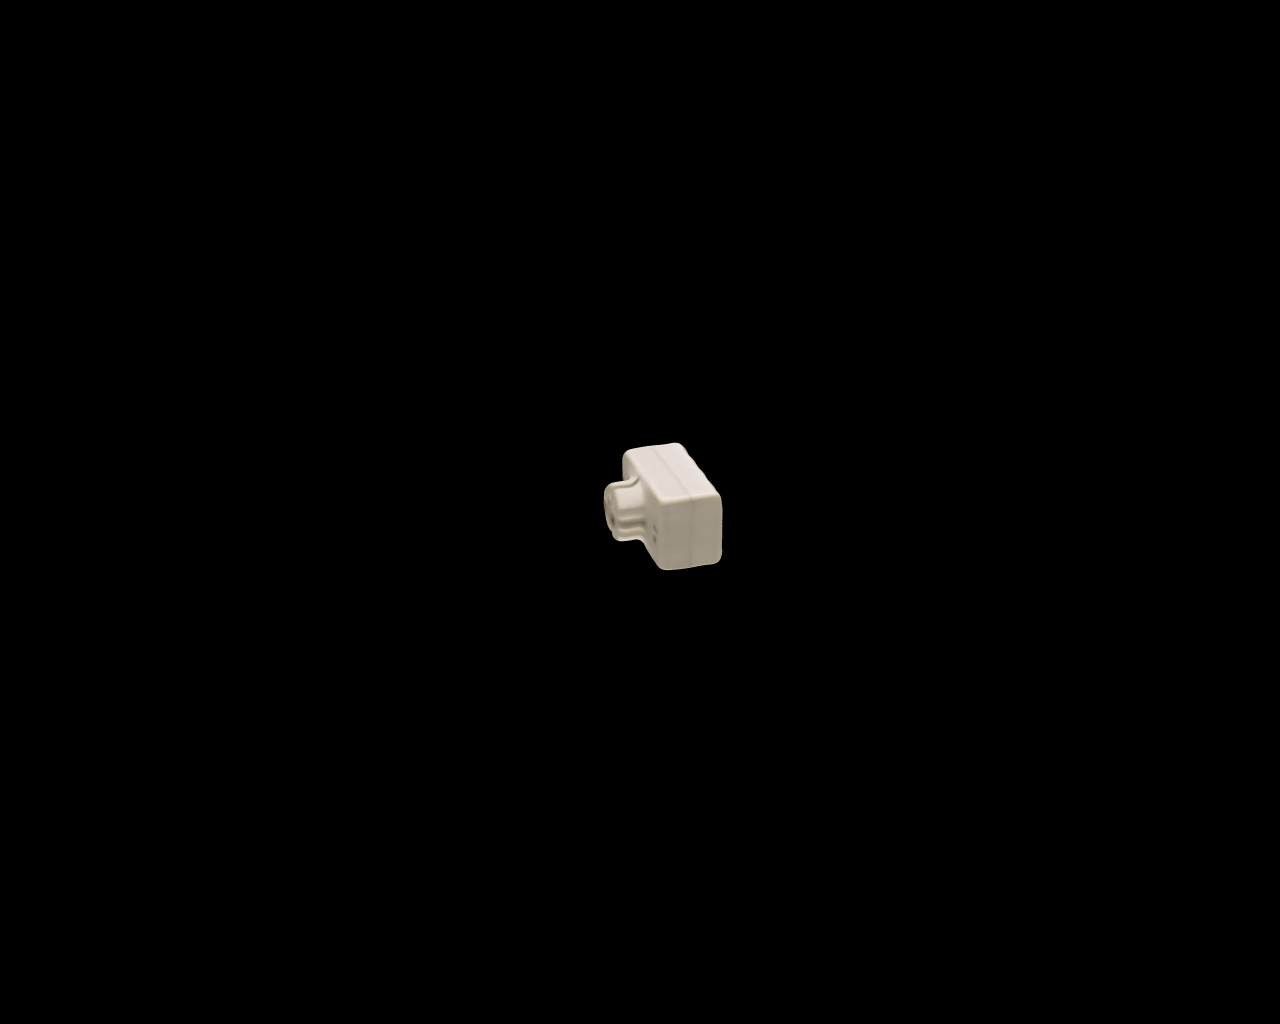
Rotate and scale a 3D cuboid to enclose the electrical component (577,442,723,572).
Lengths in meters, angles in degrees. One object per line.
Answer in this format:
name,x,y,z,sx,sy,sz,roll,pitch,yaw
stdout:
electrical component,0.001,-0.003,0.650,0.076,0.047,0.083,-7,27,-14
